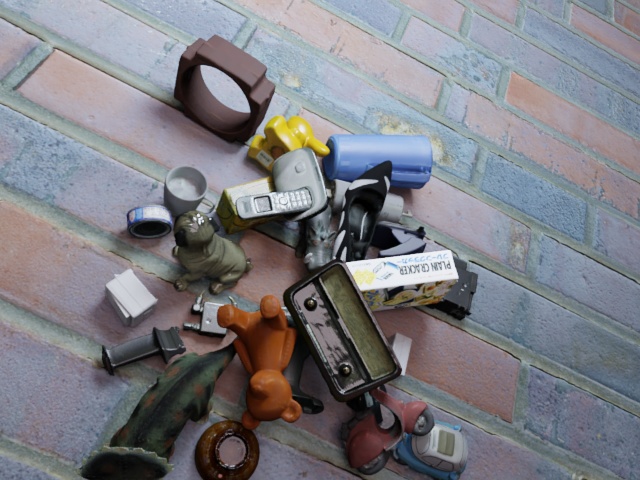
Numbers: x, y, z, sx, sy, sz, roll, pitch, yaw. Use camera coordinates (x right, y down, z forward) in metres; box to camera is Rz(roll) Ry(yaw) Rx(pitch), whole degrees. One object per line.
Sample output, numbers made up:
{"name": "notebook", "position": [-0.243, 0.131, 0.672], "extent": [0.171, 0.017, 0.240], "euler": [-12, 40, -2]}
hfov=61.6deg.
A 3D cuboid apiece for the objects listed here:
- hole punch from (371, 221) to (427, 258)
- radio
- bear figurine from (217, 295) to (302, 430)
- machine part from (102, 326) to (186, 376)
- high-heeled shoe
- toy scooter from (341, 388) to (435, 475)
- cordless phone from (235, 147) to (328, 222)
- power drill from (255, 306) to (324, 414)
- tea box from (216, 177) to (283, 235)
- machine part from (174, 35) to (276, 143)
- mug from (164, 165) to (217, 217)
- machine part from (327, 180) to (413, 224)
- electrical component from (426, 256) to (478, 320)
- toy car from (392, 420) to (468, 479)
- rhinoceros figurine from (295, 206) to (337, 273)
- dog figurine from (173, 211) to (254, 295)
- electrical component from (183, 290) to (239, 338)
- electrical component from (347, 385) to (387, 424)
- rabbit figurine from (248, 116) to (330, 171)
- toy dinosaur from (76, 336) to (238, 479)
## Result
{"name": "hole punch", "position": [0.170, 0.027, 1.185], "extent": [0.116, 0.142, 0.092], "euler": [9, 58, -1]}
{"name": "radio", "position": [0.036, 0.160, 0.955], "extent": [0.131, 0.073, 0.229], "euler": [-28, 79, 0]}
{"name": "bear figurine", "position": [-0.102, 0.211, 0.914], "extent": [0.120, 0.131, 0.196], "euler": [-11, 59, 14]}
{"name": "machine part", "position": [-0.312, 0.194, 0.950], "extent": [0.139, 0.039, 0.084], "euler": [-14, 37, -20]}
{"name": "high-heeled shoe", "position": [0.098, -0.048, 1.135], "extent": [0.086, 0.248, 0.145], "euler": [23, 15, -22]}
{"name": "toy scooter", "position": [0.105, 0.332, 0.986], "extent": [0.184, 0.075, 0.135], "euler": [-39, 92, 5]}
{"name": "cordless phone", "position": [-0.086, -0.103, 1.067], "extent": [0.184, 0.088, 0.146], "euler": [-9, 71, -21]}
{"name": "power drill", "position": [-0.023, 0.222, 1.035], "extent": [0.232, 0.086, 0.207], "euler": [12, 64, -13]}
{"name": "tea box", "position": [-0.126, -0.080, 1.144], "extent": [0.169, 0.098, 0.068], "euler": [-17, 72, -30]}
{"name": "machine part", "position": [-0.210, -0.327, 1.179], "extent": [0.201, 0.201, 0.087], "euler": [32, 55, -2]}
{"name": "mug", "position": [-0.265, -0.086, 1.088], "extent": [0.109, 0.107, 0.081], "euler": [22, 59, -14]}
{"name": "machine part", "position": [0.103, -0.084, 1.244], "extent": [0.243, 0.079, 0.079], "euler": [14, 60, -14]}
{"name": "electrical component", "position": [0.297, 0.100, 1.234], "extent": [0.115, 0.058, 0.134], "euler": [23, 58, -11]}
{"name": "toy car", "position": [0.222, 0.391, 1.026], "extent": [0.162, 0.103, 0.109], "euler": [23, 57, -10]}
{"name": "rhinoceros figurine", "position": [-0.002, -0.003, 1.143], "extent": [0.073, 0.112, 0.190], "euler": [14, 52, -17]}
{"name": "dog figurine", "position": [-0.195, 0.016, 1.011], "extent": [0.172, 0.190, 0.121], "euler": [-9, 68, -27]}
{"name": "electrical component", "position": [-0.203, 0.143, 1.027], "extent": [0.102, 0.045, 0.078], "euler": [17, 58, -12]}
{"name": "electrical component", "position": [0.092, 0.302, 1.049], "extent": [0.075, 0.048, 0.119], "euler": [-29, 117, -28]}
{"name": "rabbit figurine", "position": [-0.058, -0.228, 1.243], "extent": [0.162, 0.122, 0.173], "euler": [32, 38, -6]}
{"name": "toy dinosaur", "position": [-0.236, 0.270, 0.862], "extent": [0.131, 0.192, 0.405], "euler": [34, 58, -4]}
